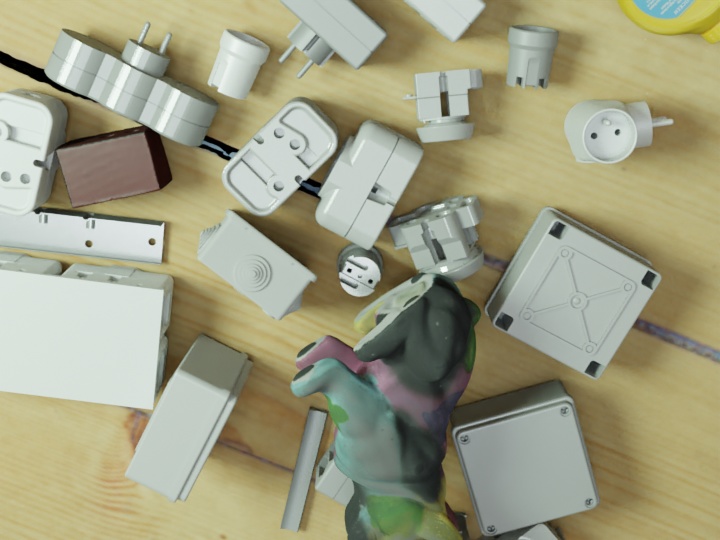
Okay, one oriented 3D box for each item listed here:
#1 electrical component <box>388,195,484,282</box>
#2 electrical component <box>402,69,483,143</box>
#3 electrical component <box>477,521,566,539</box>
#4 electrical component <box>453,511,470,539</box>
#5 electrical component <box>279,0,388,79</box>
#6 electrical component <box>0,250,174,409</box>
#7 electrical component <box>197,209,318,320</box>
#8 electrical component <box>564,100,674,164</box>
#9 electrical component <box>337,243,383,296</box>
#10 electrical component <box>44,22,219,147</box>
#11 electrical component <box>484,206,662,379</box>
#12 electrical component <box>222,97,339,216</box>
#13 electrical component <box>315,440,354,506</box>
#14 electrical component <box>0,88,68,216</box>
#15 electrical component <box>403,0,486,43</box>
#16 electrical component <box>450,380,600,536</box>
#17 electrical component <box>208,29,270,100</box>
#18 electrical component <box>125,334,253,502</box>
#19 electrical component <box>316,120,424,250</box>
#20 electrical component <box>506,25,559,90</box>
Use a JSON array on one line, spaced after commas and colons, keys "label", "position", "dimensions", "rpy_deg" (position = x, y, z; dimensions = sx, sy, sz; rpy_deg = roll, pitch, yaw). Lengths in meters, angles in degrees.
[{"label": "electrical component", "position": [0.070, -0.023, 0.903], "dimensions": [0.078, 0.058, 0.057], "rpy_deg": [-15, 108, 25]}, {"label": "electrical component", "position": [0.069, -0.134, 0.883], "dimensions": [0.066, 0.048, 0.055], "rpy_deg": [-5, 97, 1]}, {"label": "electrical component", "position": [0.142, 0.263, 0.977], "dimensions": [0.089, 0.055, 0.050], "rpy_deg": [-39, 101, 9]}, {"label": "electrical component", "position": [0.063, 0.258, 0.973], "dimensions": [0.061, 0.061, 0.096], "rpy_deg": [9, 104, -2]}, {"label": "electrical component", "position": [-0.033, -0.189, 0.867], "dimensions": [0.083, 0.047, 0.075], "rpy_deg": [41, 101, -9]}, {"label": "electrical component", "position": [-0.260, 0.048, 0.920], "dimensions": [0.186, 0.060, 0.105], "rpy_deg": [7, 104, -2]}, {"label": "electrical component", "position": [-0.088, -0.005, 0.889], "dimensions": [0.100, 0.100, 0.048], "rpy_deg": [38, 88, -9]}, {"label": "electrical component", "position": [0.212, -0.115, 0.871], "dimensions": [0.079, 0.077, 0.044], "rpy_deg": [-8, 104, 2]}, {"label": "electrical component", "position": [0.000, 0.000, 0.915], "dimensions": [0.040, 0.046, 0.040], "rpy_deg": [0, 104, 0]}, {"label": "electrical component", "position": [-0.177, -0.163, 0.871], "dimensions": [0.138, 0.052, 0.073], "rpy_deg": [26, 103, -6]}, {"label": "electrical component", "position": [0.180, 0.019, 0.915], "dimensions": [0.109, 0.056, 0.108], "rpy_deg": [28, 102, -7]}, {"label": "electrical component", "position": [-0.064, -0.095, 0.884], "dimensions": [0.095, 0.059, 0.054], "rpy_deg": [-43, 100, 10]}, {"label": "electrical component", "position": [0.013, 0.171, 0.958], "dimensions": [0.076, 0.047, 0.083], "rpy_deg": [31, 103, -8]}, {"label": "electrical component", "position": [-0.278, -0.098, 0.883], "dimensions": [0.054, 0.059, 0.095], "rpy_deg": [16, 104, -4]}, {"label": "electrical component", "position": [0.075, -0.232, 0.856], "dimensions": [0.066, 0.047, 0.076], "rpy_deg": [40, 101, -9]}, {"label": "electrical component", "position": [0.145, 0.166, 0.952], "dimensions": [0.109, 0.056, 0.108], "rpy_deg": [-16, 104, 4]}, {"label": "electrical component", "position": [-0.100, -0.167, 0.877], "dimensions": [0.040, 0.040, 0.046], "rpy_deg": [23, 108, -6]}, {"label": "electrical component", "position": [-0.144, 0.124, 0.915], "dimensions": [0.056, 0.108, 0.108], "rpy_deg": [27, 103, -4]}, {"label": "electrical component", "position": [0.004, -0.073, 0.893], "dimensions": [0.059, 0.053, 0.095], "rpy_deg": [28, 103, -7]}, {"label": "electrical component", "position": [0.139, -0.173, 0.876], "dimensions": [0.040, 0.040, 0.046], "rpy_deg": [4, 111, -1]}]
